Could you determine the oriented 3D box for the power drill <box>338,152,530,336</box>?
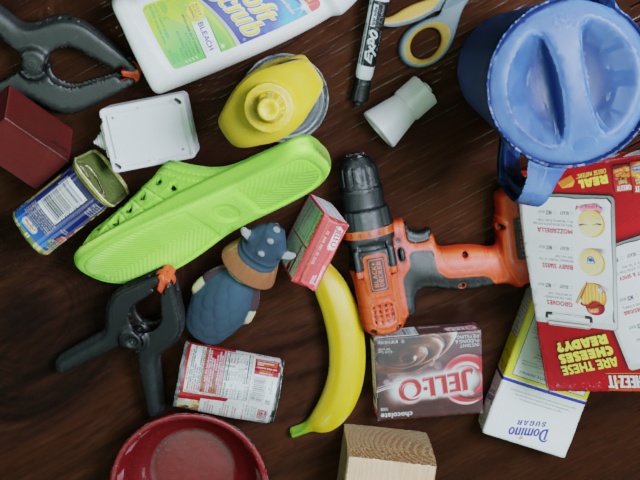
[{"bbox_3d":[0.116,-0.008,1.056,0.187,0.057,0.184,-10,102,0],"label":"power drill"}]

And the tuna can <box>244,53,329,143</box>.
[{"bbox_3d":[-0.035,-0.139,1.038,0.086,0.034,0.086,0,102,-2],"label":"tuna can"}]

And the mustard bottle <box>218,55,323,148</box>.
[{"bbox_3d":[-0.043,-0.120,0.924,0.096,0.191,0.058,-33,101,5],"label":"mustard bottle"}]

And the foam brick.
[{"bbox_3d":[-0.281,-0.096,1.010,0.051,0.053,0.078,-35,128,23],"label":"foam brick"}]

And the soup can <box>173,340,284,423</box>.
[{"bbox_3d":[-0.092,0.144,1.076,0.102,0.068,0.068,11,101,-4],"label":"soup can"}]

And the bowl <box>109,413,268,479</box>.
[{"bbox_3d":[-0.133,0.246,1.102,0.162,0.055,0.162,0,102,-2],"label":"bowl"}]

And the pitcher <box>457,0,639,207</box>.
[{"bbox_3d":[0.188,-0.134,0.938,0.149,0.243,0.145,-33,101,5],"label":"pitcher"}]

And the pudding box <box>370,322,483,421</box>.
[{"bbox_3d":[0.109,0.134,1.095,0.113,0.039,0.090,-4,102,-1],"label":"pudding box"}]

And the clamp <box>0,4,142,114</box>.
[{"bbox_3d":[-0.279,-0.162,1.024,0.210,0.036,0.165,12,111,-8],"label":"clamp"}]

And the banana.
[{"bbox_3d":[0.013,0.117,1.090,0.069,0.037,0.198,6,101,-4],"label":"banana"}]

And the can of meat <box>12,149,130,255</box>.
[{"bbox_3d":[-0.238,-0.036,1.019,0.084,0.102,0.057,-36,98,8],"label":"can of meat"}]

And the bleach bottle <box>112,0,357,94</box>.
[{"bbox_3d":[-0.061,-0.231,1.005,0.251,0.068,0.102,-24,102,1],"label":"bleach bottle"}]

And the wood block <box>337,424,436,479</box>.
[{"bbox_3d":[0.058,0.306,1.103,0.091,0.090,0.206,6,102,-3],"label":"wood block"}]

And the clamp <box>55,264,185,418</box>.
[{"bbox_3d":[-0.177,0.103,1.067,0.120,0.039,0.172,32,118,-16],"label":"clamp"}]

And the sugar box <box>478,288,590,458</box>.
[{"bbox_3d":[0.235,0.126,1.094,0.093,0.048,0.176,18,103,-3],"label":"sugar box"}]

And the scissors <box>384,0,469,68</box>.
[{"bbox_3d":[0.149,-0.229,1.034,0.202,0.016,0.096,-13,103,1],"label":"scissors"}]

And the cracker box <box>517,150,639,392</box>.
[{"bbox_3d":[0.278,0.027,0.979,0.164,0.071,0.214,-6,97,40],"label":"cracker box"}]

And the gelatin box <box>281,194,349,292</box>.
[{"bbox_3d":[-0.007,0.001,1.038,0.030,0.089,0.073,24,100,-17],"label":"gelatin box"}]

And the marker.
[{"bbox_3d":[0.048,-0.187,1.026,0.020,0.020,0.121,10,113,-4],"label":"marker"}]
